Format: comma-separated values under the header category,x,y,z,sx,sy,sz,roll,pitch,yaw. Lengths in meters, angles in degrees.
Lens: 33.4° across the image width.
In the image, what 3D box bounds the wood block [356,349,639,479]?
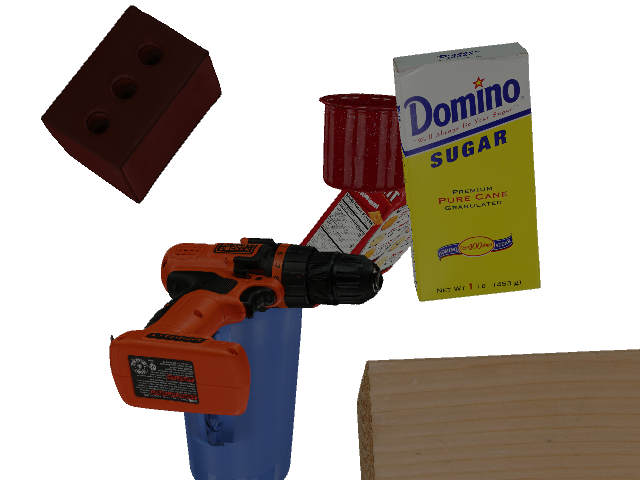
category,x,y,z,sx,sy,sz,roll,pitch,yaw
wood block,0.126,0.112,0.552,0.206,0.091,0.090,-2,-22,-2

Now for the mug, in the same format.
category,x,y,z,sx,sy,sz,roll,pitch,yaw
mug,0.056,-0.091,1.004,0.117,0.081,0.093,1,15,-2

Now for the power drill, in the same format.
category,x,y,z,sx,sy,sz,roll,pitch,yaw
power drill,-0.059,0.058,0.803,0.185,0.057,0.187,1,24,18

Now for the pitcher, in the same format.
category,x,y,z,sx,sy,sz,roll,pitch,yaw
pitcher,-0.088,0.143,1.087,0.149,0.243,0.145,-11,28,-24

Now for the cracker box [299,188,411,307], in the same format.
category,x,y,z,sx,sy,sz,roll,pitch,yaw
cracker box,0.070,-0.030,1.247,0.163,0.072,0.214,-22,-24,-49

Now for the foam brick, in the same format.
category,x,y,z,sx,sy,sz,roll,pitch,yaw
foam brick,-0.097,-0.070,0.556,0.053,0.078,0.051,32,-11,11

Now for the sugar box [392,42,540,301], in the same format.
category,x,y,z,sx,sy,sz,roll,pitch,yaw
sugar box,0.106,-0.048,0.769,0.093,0.176,0.048,-7,22,2
